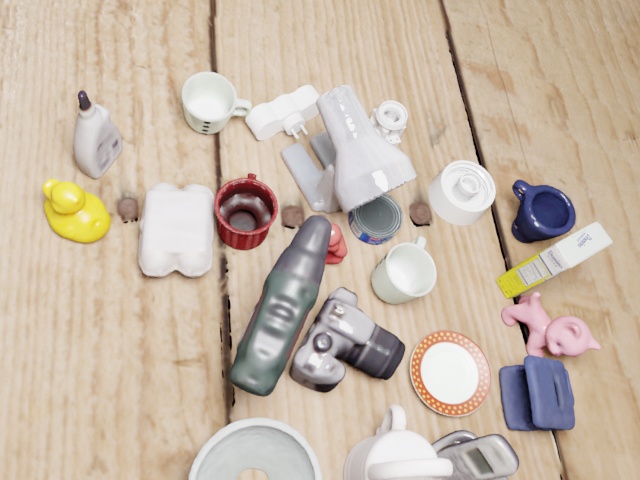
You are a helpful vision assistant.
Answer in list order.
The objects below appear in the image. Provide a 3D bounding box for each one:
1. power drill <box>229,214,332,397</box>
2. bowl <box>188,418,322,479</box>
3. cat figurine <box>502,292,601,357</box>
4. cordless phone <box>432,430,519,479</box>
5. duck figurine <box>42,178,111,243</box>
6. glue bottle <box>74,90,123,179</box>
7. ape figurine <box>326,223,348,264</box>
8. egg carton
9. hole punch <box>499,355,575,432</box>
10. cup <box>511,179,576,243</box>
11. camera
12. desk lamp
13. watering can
[{"bbox_3d":[-0.054,0.098,0.757,0.075,0.208,0.230,22,64,-2],"label":"power drill"},{"bbox_3d":[-0.083,0.317,0.731,0.167,0.074,0.167,5,66,-11],"label":"bowl"},{"bbox_3d":[0.361,0.134,0.885,0.067,0.117,0.127,-32,77,-22],"label":"cat figurine"},{"bbox_3d":[0.214,0.317,0.736,0.094,0.185,0.147,-32,77,-22],"label":"cordless phone"},{"bbox_3d":[-0.352,-0.048,0.821,0.104,0.086,0.078,36,65,4],"label":"duck figurine"},{"bbox_3d":[-0.327,-0.160,0.826,0.037,0.173,0.078,30,64,2],"label":"glue bottle"},{"bbox_3d":[0.008,0.003,0.876,0.078,0.092,0.076,25,64,-1],"label":"ape figurine"},{"bbox_3d":[-0.211,-0.015,0.848,0.107,0.069,0.150,1,67,-12],"label":"egg carton"},{"bbox_3d":[0.334,0.228,0.853,0.101,0.091,0.108,3,67,-11],"label":"hole punch"},{"bbox_3d":[0.358,-0.042,0.972,0.117,0.095,0.092,45,66,9],"label":"cup"},{"bbox_3d":[0.046,0.154,0.815,0.137,0.100,0.143,29,64,1],"label":"camera"},{"bbox_3d":[0.037,-0.119,0.868,0.118,0.213,0.203,-26,75,-21],"label":"desk lamp"},{"bbox_3d":[0.102,0.298,0.714,0.101,0.194,0.173,-16,72,-18],"label":"watering can"}]
